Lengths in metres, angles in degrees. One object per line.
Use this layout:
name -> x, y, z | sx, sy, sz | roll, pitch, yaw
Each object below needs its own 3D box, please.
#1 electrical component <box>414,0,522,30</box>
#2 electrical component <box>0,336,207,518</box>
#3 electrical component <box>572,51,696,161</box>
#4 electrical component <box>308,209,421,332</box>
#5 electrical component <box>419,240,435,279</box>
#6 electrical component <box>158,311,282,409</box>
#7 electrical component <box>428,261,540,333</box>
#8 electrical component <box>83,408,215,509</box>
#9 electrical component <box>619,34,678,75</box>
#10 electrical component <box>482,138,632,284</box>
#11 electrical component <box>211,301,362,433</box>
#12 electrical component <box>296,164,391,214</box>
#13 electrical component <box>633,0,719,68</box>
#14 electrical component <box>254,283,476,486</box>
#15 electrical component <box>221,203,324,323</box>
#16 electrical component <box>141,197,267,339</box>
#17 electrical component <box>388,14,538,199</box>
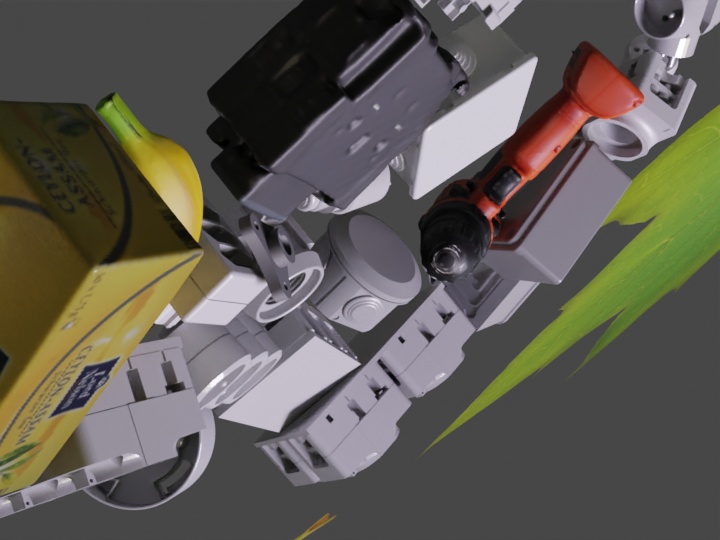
electrical component -> 0.046, -0.161, 0.493 | 0.079, 0.063, 0.121 | -43, 162, 11
electrical component -> -0.170, 0.093, 0.589 | 0.150, 0.061, 0.089 | -23, 172, 31
electrical component -> 0.213, -0.125, 0.855 | 0.055, 0.050, 0.089 | -62, -163, -20
electrical component -> 0.000, 0.000, 0.764 | 0.051, 0.080, 0.080 | -44, 163, 30
electrical component -> 0.077, -0.011, 0.949 | 0.048, 0.048, 0.062 | -39, 169, -2
electrical component -> -0.100, 0.043, 0.672 | 0.052, 0.073, 0.138 | -44, 173, 4
electrical component -> 0.127, -0.006, 1.005 | 0.057, 0.078, 0.113 | -17, 152, -43
electrical component -> -0.146, 0.106, 0.705 | 0.099, 0.099, 0.064 | -40, 168, 2
electrical component -> 0.236, -0.164, 0.895 | 0.045, 0.045, 0.055 | -34, 161, -17
electrical component -> 0.150, -0.047, 0.878 | 0.108, 0.056, 0.109 | -53, -165, -8
electrical component -> -0.067, 0.067, 0.817 | 0.089, 0.061, 0.150 | -40, 162, 2
electrical component -> -0.017, -0.054, 0.664 | 0.078, 0.040, 0.040 | -23, 156, -41
electrical component -> 0.247, -0.191, 0.833 | 0.077, 0.043, 0.079 | -25, 137, -39
electrical component -> 0.009, 0.103, 0.931 | 0.186, 0.060, 0.105 | -45, -170, -31
electrical component -> -0.060, -0.005, 0.668 | 0.058, 0.057, 0.078 | -16, 151, -51
electrical component -> -0.103, 0.006, 0.593 | 0.077, 0.065, 0.047 | -43, 162, 13
electrical component -> 0.056, -0.103, 0.676 | 0.100, 0.048, 0.099 | -34, 161, -16
